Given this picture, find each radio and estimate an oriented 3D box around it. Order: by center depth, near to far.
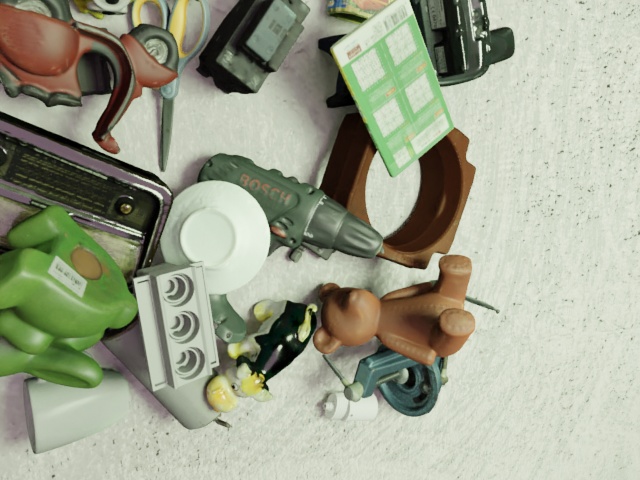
[{"bbox_3d":[-0.280,-0.042,0.565,0.229,0.073,0.131,23,94,-31],"label":"radio"}]

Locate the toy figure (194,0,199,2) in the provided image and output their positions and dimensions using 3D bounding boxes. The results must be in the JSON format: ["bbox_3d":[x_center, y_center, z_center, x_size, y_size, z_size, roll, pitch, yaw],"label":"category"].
[{"bbox_3d":[-0.157,-0.330,0.564,0.154,0.064,0.058,64,35,-29],"label":"toy figure"}]

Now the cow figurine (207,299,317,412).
[{"bbox_3d":[-0.066,0.146,0.675,0.068,0.098,0.167,55,47,-24],"label":"cow figurine"}]

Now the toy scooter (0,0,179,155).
[{"bbox_3d":[-0.234,-0.159,0.521,0.184,0.075,0.135,9,101,-33],"label":"toy scooter"}]

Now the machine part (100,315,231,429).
[{"bbox_3d":[-0.187,0.151,0.660,0.079,0.079,0.243,-39,117,-13],"label":"machine part"}]

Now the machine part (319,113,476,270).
[{"bbox_3d":[0.105,-0.073,0.731,0.201,0.087,0.201,19,89,-36],"label":"machine part"}]

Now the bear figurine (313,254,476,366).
[{"bbox_3d":[0.089,0.088,0.694,0.196,0.120,0.131,8,143,6],"label":"bear figurine"}]

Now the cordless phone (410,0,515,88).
[{"bbox_3d":[0.217,-0.303,0.757,0.184,0.089,0.146,-26,113,-31],"label":"cordless phone"}]

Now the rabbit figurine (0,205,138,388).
[{"bbox_3d":[-0.274,0.073,0.519,0.170,0.121,0.159,-33,130,13],"label":"rabbit figurine"}]

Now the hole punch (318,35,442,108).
[{"bbox_3d":[0.067,-0.223,0.675,0.142,0.116,0.092,-12,100,-24],"label":"hole punch"}]

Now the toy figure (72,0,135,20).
[{"bbox_3d":[-0.259,-0.278,0.514,0.180,0.082,0.089,11,100,-26],"label":"toy figure"}]

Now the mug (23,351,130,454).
[{"bbox_3d":[-0.281,0.178,0.624,0.107,0.081,0.109,-4,97,-37],"label":"mug"}]

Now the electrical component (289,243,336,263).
[{"bbox_3d":[-0.002,-0.002,0.744,0.063,0.021,0.094,36,85,-29],"label":"electrical component"}]

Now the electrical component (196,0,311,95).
[{"bbox_3d":[-0.074,-0.221,0.589,0.058,0.134,0.115,32,86,-30],"label":"electrical component"}]

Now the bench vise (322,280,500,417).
[{"bbox_3d":[0.130,0.171,0.788,0.240,0.129,0.223,-8,124,-42],"label":"bench vise"}]

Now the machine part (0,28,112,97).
[{"bbox_3d":[-0.288,-0.182,0.548,0.139,0.039,0.084,-7,111,-27],"label":"machine part"}]

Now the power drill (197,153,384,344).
[{"bbox_3d":[-0.069,0.019,0.638,0.232,0.086,0.207,35,103,5],"label":"power drill"}]
